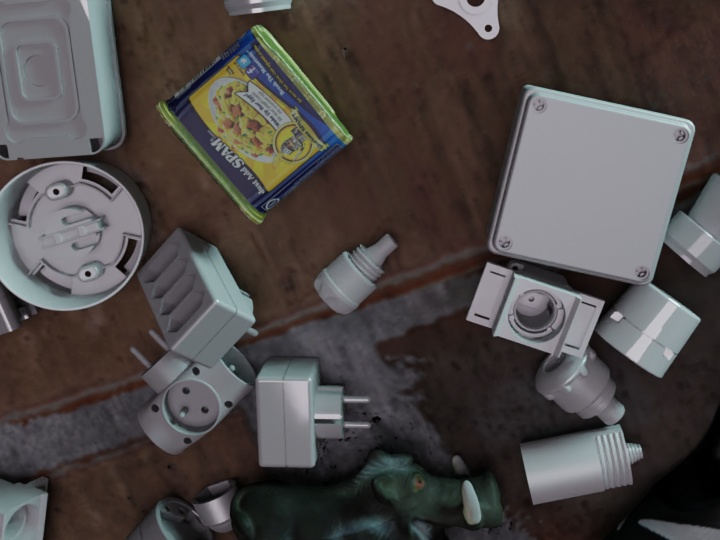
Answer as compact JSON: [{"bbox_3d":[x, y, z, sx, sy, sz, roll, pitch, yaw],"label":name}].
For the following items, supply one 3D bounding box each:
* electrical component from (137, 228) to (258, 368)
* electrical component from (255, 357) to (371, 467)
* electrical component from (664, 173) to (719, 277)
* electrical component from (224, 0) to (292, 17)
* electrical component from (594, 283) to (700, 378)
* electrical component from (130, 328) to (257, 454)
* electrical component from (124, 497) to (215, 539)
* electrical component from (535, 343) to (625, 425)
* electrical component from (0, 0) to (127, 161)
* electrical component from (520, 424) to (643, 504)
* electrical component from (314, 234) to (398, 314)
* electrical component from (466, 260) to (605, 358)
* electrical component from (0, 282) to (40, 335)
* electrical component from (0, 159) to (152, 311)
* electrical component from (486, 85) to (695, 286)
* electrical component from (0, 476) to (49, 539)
[{"bbox_3d":[-0.099,0.025,0.729,0.047,0.083,0.076,-46,135,12],"label":"electrical component"},{"bbox_3d":[-0.030,0.099,0.751,0.077,0.047,0.065,0,103,5],"label":"electrical component"},{"bbox_3d":[0.231,-0.029,0.705,0.045,0.045,0.055,39,103,-6],"label":"electrical component"},{"bbox_3d":[-0.068,-0.192,0.684,0.045,0.045,0.055,-6,104,5],"label":"electrical component"},{"bbox_3d":[0.193,0.037,0.719,0.055,0.055,0.047,35,100,-5],"label":"electrical component"},{"bbox_3d":[-0.126,0.076,0.753,0.077,0.044,0.079,-42,97,12],"label":"electrical component"},{"bbox_3d":[-0.141,0.201,0.780,0.055,0.055,0.047,44,106,-7],"label":"electrical component"},{"bbox_3d":[0.155,0.081,0.737,0.062,0.048,0.048,42,103,-14],"label":"electrical component"},{"bbox_3d":[-0.200,-0.131,0.701,0.078,0.057,0.113,-3,103,5],"label":"electrical component"},{"bbox_3d":[0.156,0.134,0.750,0.081,0.043,0.043,-13,102,6],"label":"electrical component"},{"bbox_3d":[0.000,0.000,0.732,0.061,0.035,0.035,-43,97,9],"label":"electrical component"},{"bbox_3d":[0.115,0.023,0.715,0.081,0.063,0.042,19,106,-1],"label":"electrical component"},{"bbox_3d":[-0.280,0.022,0.747,0.089,0.050,0.055,-18,102,8],"label":"electrical component"},{"bbox_3d":[-0.192,-0.026,0.722,0.099,0.064,0.099,1,104,4],"label":"electrical component"},{"bbox_3d":[0.146,-0.056,0.697,0.109,0.056,0.108,12,104,1],"label":"electrical component"},{"bbox_3d":[-0.273,0.214,0.785,0.063,0.079,0.121,16,105,23],"label":"electrical component"}]
